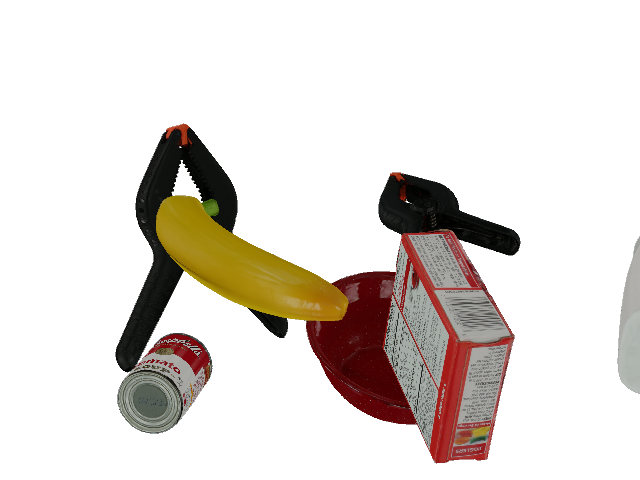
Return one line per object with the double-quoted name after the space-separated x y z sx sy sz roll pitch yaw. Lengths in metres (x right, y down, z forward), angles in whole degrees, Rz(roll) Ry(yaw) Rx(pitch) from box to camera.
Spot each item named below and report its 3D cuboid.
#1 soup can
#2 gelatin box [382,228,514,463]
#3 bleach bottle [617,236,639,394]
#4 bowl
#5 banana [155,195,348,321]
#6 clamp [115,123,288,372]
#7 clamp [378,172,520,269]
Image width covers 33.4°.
-0.155 0.142 1.068 0.068 0.068 0.102 0 16 11 "soup can"
0.059 0.048 0.506 0.030 0.073 0.089 -3 34 -13 "gelatin box"
0.270 0.036 0.758 0.103 0.068 0.250 9 21 17 "bleach bottle"
0.064 0.096 0.858 0.162 0.055 0.162 8 35 -6 "bowl"
-0.059 0.005 0.683 0.069 0.037 0.198 -13 28 -27 "banana"
-0.103 0.004 0.937 0.164 0.210 0.036 -2 0 -33 "clamp"
0.115 -0.020 1.034 0.120 0.039 0.171 -4 34 -10 "clamp"
